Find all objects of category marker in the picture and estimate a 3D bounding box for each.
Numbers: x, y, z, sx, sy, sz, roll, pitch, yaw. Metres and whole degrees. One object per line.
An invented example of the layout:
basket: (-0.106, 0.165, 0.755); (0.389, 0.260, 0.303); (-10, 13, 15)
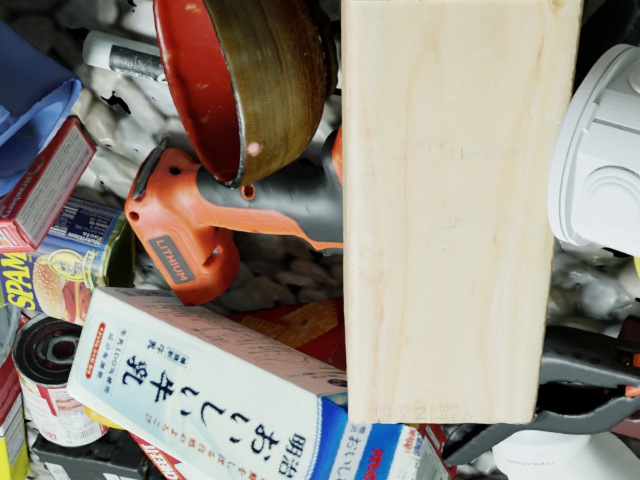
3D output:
marker: (-0.067, -0.089, 0.569); (0.121, 0.020, 0.020); (16, 142, 7)

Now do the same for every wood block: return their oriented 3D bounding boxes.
wood block: (0.055, -0.025, 0.475); (0.090, 0.091, 0.206); (0, 123, 1)

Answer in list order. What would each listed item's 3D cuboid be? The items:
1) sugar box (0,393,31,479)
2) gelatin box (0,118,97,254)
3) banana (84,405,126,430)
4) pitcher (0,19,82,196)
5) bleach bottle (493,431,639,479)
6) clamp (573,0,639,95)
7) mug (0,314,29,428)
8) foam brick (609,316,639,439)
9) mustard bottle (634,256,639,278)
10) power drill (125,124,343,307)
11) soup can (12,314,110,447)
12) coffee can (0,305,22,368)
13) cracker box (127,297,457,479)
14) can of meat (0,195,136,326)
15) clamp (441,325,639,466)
sugar box: (-0.323, 0.174, 0.989); (0.093, 0.048, 0.176); (18, 144, 4)
gelatin box: (-0.185, -0.032, 0.636); (0.073, 0.089, 0.030); (-3, 137, 27)
banana: (-0.116, 0.165, 0.860); (0.037, 0.069, 0.197); (-7, 134, 30)
pitcher: (-0.246, -0.107, 0.517); (0.243, 0.145, 0.149); (41, 118, -6)
bleach bottle: (0.193, 0.178, 0.738); (0.103, 0.068, 0.250); (-10, 130, 33)
clamp: (0.149, -0.024, 0.482); (0.165, 0.036, 0.210); (40, 140, 33)
mug: (-0.278, 0.110, 0.858); (0.093, 0.081, 0.117); (20, 142, 1)
foam brick: (0.209, 0.088, 0.627); (0.078, 0.051, 0.053); (14, 142, 9)
mustard bottle: (0.205, -0.002, 0.511); (0.096, 0.058, 0.192); (35, 146, 12)
power drill: (-0.004, 0.001, 0.620); (0.188, 0.057, 0.184); (-3, 135, 24)
soup can: (-0.197, 0.110, 0.832); (0.068, 0.068, 0.102); (15, 143, 8)
coffee can: (-0.305, 0.045, 0.776); (0.140, 0.102, 0.103); (9, 141, 15)
cracker box: (-0.031, 0.129, 0.764); (0.214, 0.072, 0.164); (-10, 124, 35)
can of meat: (-0.171, 0.012, 0.712); (0.084, 0.057, 0.102); (15, 143, 3)
clamp: (0.114, 0.091, 0.611); (0.172, 0.039, 0.120); (-4, 140, 33)
